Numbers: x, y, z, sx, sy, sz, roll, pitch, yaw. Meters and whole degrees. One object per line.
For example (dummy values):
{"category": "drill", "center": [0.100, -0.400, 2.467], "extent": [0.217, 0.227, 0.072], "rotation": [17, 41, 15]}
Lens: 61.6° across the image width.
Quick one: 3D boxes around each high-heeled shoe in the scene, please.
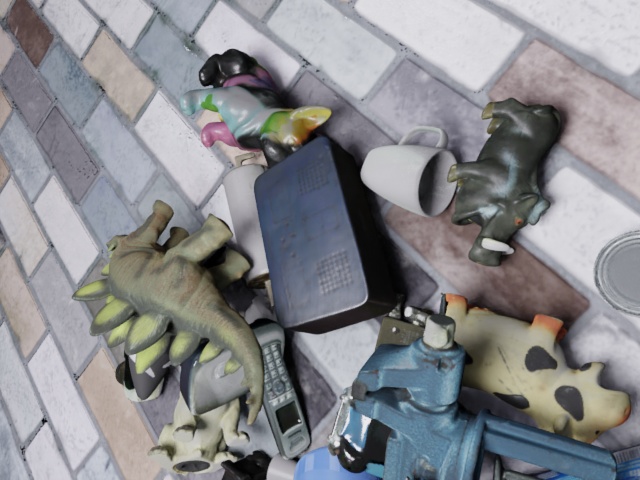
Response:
{"category": "high-heeled shoe", "center": [-0.203, 0.114, 0.807], "extent": [0.145, 0.086, 0.248], "rotation": [-11, 64, 37]}

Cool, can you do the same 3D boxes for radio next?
{"category": "radio", "center": [-0.001, -0.002, 0.676], "extent": [0.131, 0.073, 0.229], "rotation": [-26, 61, 25]}

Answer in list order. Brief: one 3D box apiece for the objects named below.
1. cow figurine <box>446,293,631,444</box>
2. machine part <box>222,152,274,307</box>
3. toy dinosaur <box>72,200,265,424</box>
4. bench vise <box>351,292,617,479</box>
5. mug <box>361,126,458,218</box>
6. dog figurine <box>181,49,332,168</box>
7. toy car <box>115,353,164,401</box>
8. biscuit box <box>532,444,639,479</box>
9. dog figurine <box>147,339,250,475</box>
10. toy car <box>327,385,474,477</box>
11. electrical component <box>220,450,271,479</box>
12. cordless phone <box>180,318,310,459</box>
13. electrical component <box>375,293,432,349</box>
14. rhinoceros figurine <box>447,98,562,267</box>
{"category": "cow figurine", "center": [0.210, 0.139, 0.553], "extent": [0.195, 0.085, 0.127], "rotation": [14, 82, 31]}
{"category": "machine part", "center": [-0.087, -0.020, 0.774], "extent": [0.079, 0.079, 0.243], "rotation": [-26, 68, 25]}
{"category": "toy dinosaur", "center": [-0.182, 0.065, 0.667], "extent": [0.472, 0.104, 0.198], "rotation": [17, 58, 46]}
{"category": "bench vise", "center": [0.150, 0.179, 0.479], "extent": [0.241, 0.129, 0.223], "rotation": [11, 98, 23]}
{"category": "mug", "center": [0.108, -0.091, 0.668], "extent": [0.107, 0.080, 0.109], "rotation": [18, 93, 42]}
{"category": "dog figurine", "center": [-0.072, -0.188, 0.782], "extent": [0.219, 0.108, 0.191], "rotation": [12, 58, 17]}
{"category": "toy car", "center": [-0.289, 0.158, 0.877], "extent": [0.074, 0.056, 0.201], "rotation": [-13, 72, 36]}
{"category": "biscuit box", "center": [0.241, 0.259, 0.511], "extent": [0.203, 0.059, 0.062], "rotation": [-30, 96, 24]}
{"category": "dog figurine", "center": [-0.173, 0.222, 0.782], "extent": [0.172, 0.121, 0.191], "rotation": [-45, 36, 31]}
{"category": "toy car", "center": [0.083, 0.210, 0.601], "extent": [0.162, 0.103, 0.109], "rotation": [16, 88, -11]}
{"category": "electrical component", "center": [-0.109, 0.346, 0.711], "extent": [0.048, 0.074, 0.119], "rotation": [21, 95, 35]}
{"category": "cordless phone", "center": [-0.093, 0.205, 0.685], "extent": [0.089, 0.146, 0.184], "rotation": [-27, 83, 47]}
{"category": "electrical component", "center": [0.104, 0.121, 0.645], "extent": [0.078, 0.045, 0.102], "rotation": [20, 91, 32]}
{"category": "rhinoceros figurine", "center": [0.208, -0.064, 0.609], "extent": [0.112, 0.073, 0.190], "rotation": [22, 90, 22]}
